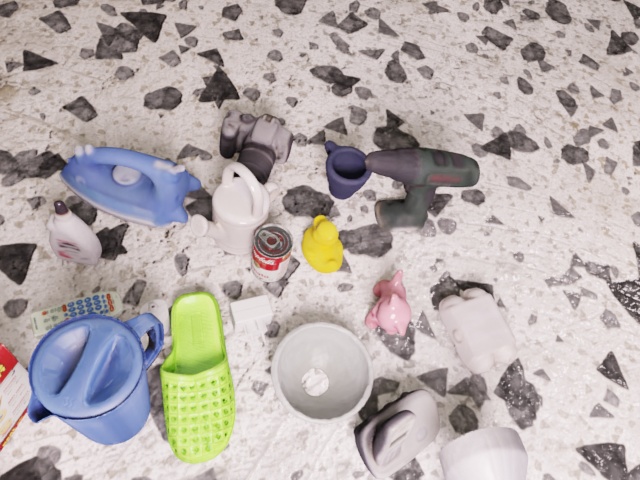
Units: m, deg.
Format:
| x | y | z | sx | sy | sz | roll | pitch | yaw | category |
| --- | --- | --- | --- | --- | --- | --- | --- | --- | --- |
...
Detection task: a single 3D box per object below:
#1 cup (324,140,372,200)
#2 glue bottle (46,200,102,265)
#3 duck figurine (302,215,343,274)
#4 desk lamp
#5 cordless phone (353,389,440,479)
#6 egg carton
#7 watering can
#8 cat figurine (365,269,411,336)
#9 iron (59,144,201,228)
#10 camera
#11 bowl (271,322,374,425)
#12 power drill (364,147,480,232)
| x | y | z | sx | sy | sz | roll | pitch | yaw | category |
| --- | --- | --- | --- | --- | --- | --- | --- | --- | --- |
| 0.041 | -0.132 | 1.132 | 0.092 | 0.095 | 0.117 | -31 | 71 | -25 | cup |
| -0.408 | -0.016 | 0.931 | 0.078 | 0.173 | 0.037 | 9 | 60 | -6 | glue bottle |
| 0.010 | 0.004 | 1.054 | 0.078 | 0.086 | 0.104 | -11 | 64 | -17 | duck figurine |
| 0.231 | 0.387 | 0.810 | 0.118 | 0.213 | 0.203 | -2 | 61 | -12 | desk lamp |
| 0.132 | 0.281 | 0.866 | 0.148 | 0.185 | 0.094 | -31 | 71 | -25 | cordless phone |
| 0.281 | 0.162 | 1.030 | 0.107 | 0.069 | 0.150 | -16 | 66 | -19 | egg carton |
| -0.141 | -0.055 | 0.995 | 0.101 | 0.194 | 0.173 | 28 | 60 | 6 | watering can |
| 0.127 | 0.112 | 0.999 | 0.067 | 0.117 | 0.128 | 17 | 59 | -1 | cat figurine |
| -0.350 | -0.119 | 1.019 | 0.258 | 0.141 | 0.118 | 14 | 59 | -3 | iron |
| -0.134 | -0.177 | 1.118 | 0.143 | 0.101 | 0.137 | 18 | 59 | -1 | camera |
| 0.000 | 0.223 | 0.936 | 0.167 | 0.074 | 0.167 | 5 | 60 | -8 | bowl |
| 0.172 | -0.098 | 1.073 | 0.230 | 0.208 | 0.075 | -6 | 62 | -14 | power drill |
